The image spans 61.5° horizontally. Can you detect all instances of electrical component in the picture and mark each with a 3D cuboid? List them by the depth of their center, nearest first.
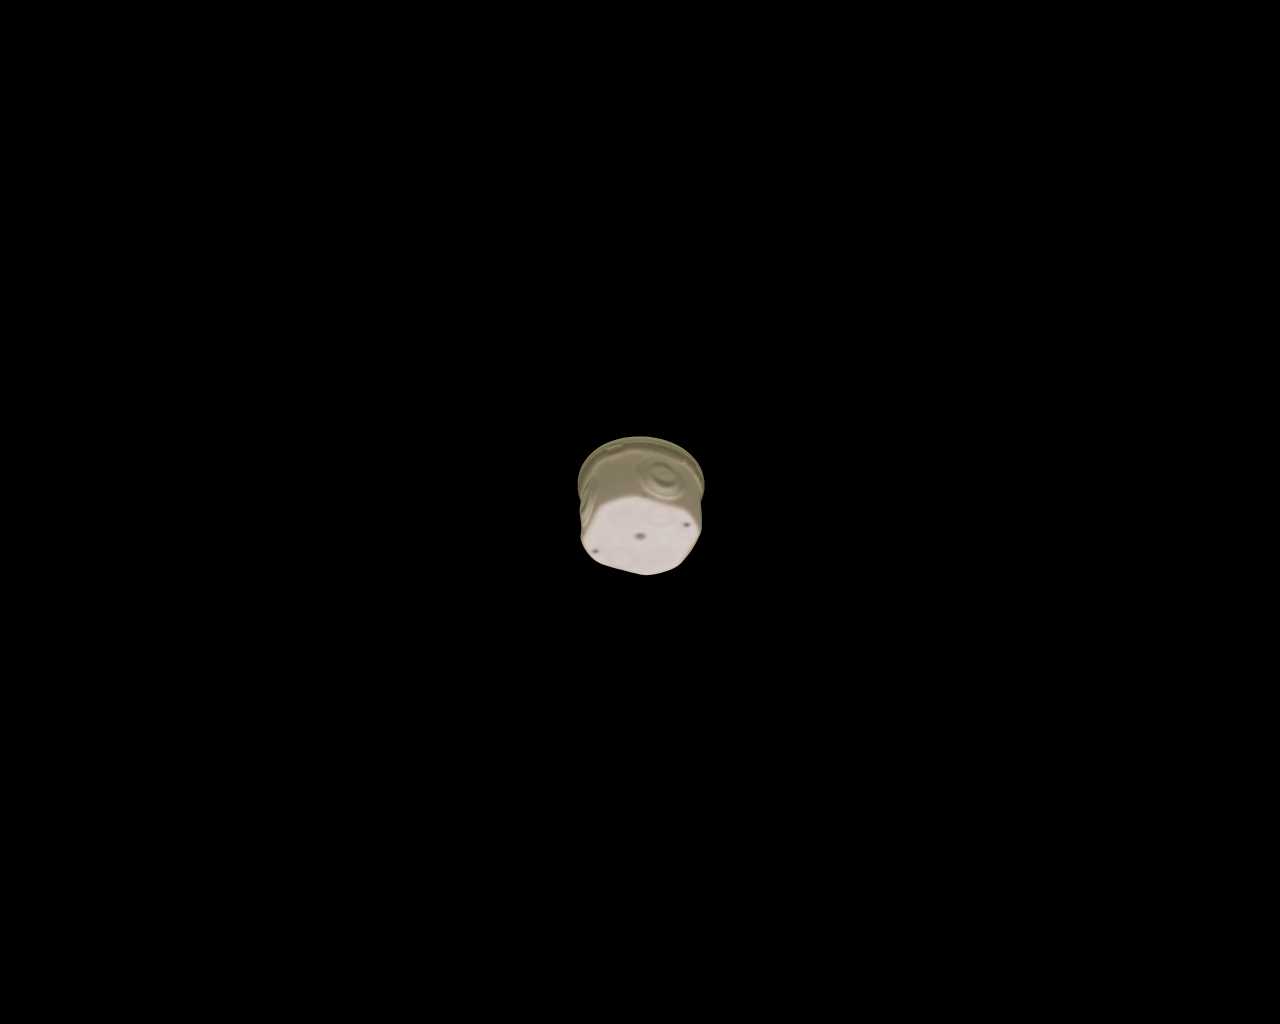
[{"bbox_3d":[0.001,-0.003,0.650,0.080,0.051,0.080,0,-44,0],"label":"electrical component"}]
